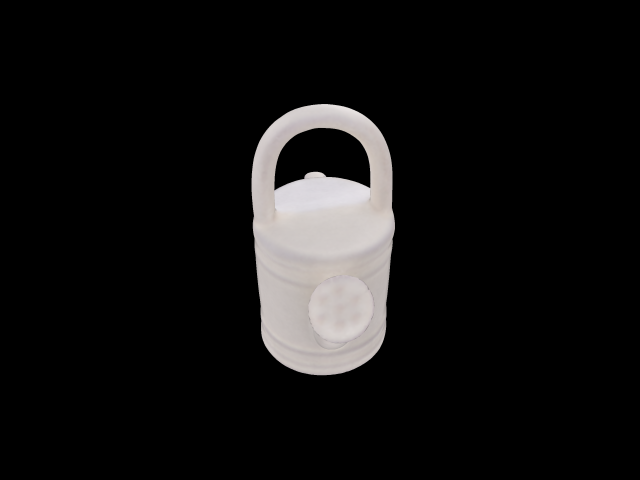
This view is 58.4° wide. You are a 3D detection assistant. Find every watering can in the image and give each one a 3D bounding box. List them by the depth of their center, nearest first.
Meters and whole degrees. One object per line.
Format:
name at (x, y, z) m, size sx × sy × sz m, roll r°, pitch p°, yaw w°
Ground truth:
watering can at (0.006, 0.001, 0.400) m, size 0.101 × 0.194 × 0.172 m, roll -19°, pitch 42°, yaw -21°
